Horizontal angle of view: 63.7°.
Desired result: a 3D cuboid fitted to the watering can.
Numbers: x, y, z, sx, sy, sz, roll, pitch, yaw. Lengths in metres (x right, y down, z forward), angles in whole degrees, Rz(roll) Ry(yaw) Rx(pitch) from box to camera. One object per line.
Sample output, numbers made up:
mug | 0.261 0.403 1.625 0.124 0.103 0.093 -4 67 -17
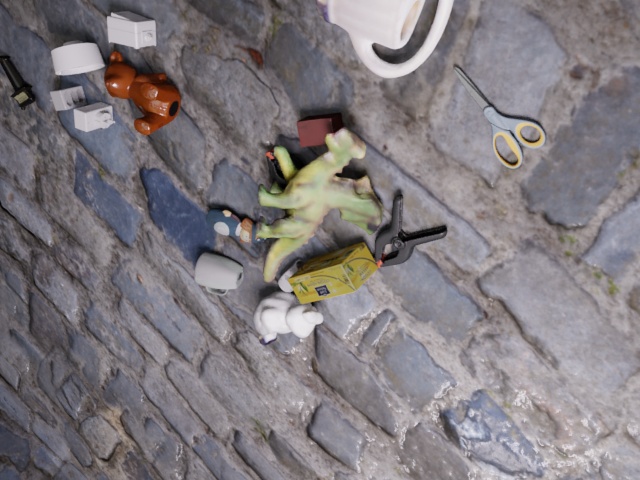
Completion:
watering can | 0.112 -0.427 0.799 0.106 0.225 0.339 -47 -21 -46

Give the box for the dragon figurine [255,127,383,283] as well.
dragon figurine | 0.003 -0.052 1.028 0.125 0.243 0.400 -74 -8 -50

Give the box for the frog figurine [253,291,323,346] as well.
frog figurine | -0.073 0.168 1.170 0.157 0.138 0.124 -33 67 54
